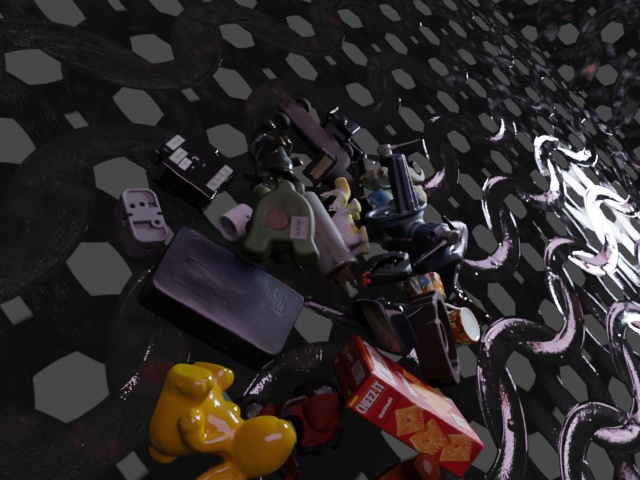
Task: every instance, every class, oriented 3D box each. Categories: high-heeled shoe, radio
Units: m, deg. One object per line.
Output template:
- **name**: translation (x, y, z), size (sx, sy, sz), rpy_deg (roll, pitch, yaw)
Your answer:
- **high-heeled shoe**: translation (0.287, 0.058, 1.197), size (0.145, 0.086, 0.249), rpy_deg (43, 52, -48)
- **radio**: translation (-0.148, 0.091, 0.821), size (0.229, 0.073, 0.131), rpy_deg (32, 45, -11)

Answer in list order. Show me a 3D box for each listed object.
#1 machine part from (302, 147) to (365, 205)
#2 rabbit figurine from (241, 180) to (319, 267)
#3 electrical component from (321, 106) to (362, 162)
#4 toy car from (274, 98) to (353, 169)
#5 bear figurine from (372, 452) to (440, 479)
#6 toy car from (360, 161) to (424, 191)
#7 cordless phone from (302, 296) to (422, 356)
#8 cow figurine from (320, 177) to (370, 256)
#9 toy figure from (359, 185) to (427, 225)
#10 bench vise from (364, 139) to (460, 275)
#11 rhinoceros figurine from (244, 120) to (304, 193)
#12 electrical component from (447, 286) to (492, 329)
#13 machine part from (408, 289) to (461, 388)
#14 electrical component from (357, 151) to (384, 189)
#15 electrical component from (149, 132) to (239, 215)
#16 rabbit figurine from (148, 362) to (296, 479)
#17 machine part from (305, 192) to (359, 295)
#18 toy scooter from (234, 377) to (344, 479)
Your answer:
- **machine part**: translation (0.033, -0.127, 1.129), size (0.138, 0.084, 0.039), rpy_deg (35, 5, -23)
- **rabbit figurine**: translation (-0.072, -0.019, 0.900), size (0.121, 0.170, 0.159), rpy_deg (-4, 73, -6)
- **electrical component**: translation (0.053, -0.235, 1.218), size (0.119, 0.075, 0.048), rpy_deg (40, 43, 1)
- **toy car**: translation (-0.016, -0.226, 1.174), size (0.202, 0.053, 0.089), rpy_deg (45, 61, 0)
- **bear figurine**: translation (0.148, 0.418, 0.761), size (0.120, 0.131, 0.196), rpy_deg (-26, 69, -14)
- **toy car**: translation (0.164, -0.141, 1.198), size (0.201, 0.073, 0.056), rpy_deg (-11, 81, -53)
- **cordless phone**: translation (0.063, 0.126, 0.904), size (0.184, 0.146, 0.088), rpy_deg (20, 81, -15)
- **cow figurine**: translation (0.035, -0.043, 1.059), size (0.098, 0.068, 0.167), rpy_deg (-17, 60, 1)
- **toy figure**: translation (0.158, -0.073, 1.162), size (0.180, 0.089, 0.082), rpy_deg (-7, 80, -44)
- **bench vise**: translation (0.158, -0.060, 0.996), size (0.129, 0.224, 0.240), rpy_deg (-18, 103, -17)
- **rhinoceros figurine**: translation (-0.096, -0.142, 1.013), size (0.073, 0.112, 0.190), rpy_deg (43, 20, -45)
- **electrical component**: translation (0.317, 0.147, 1.152), size (0.102, 0.045, 0.078), rpy_deg (34, 16, -15)
- **machine part**: translation (0.208, 0.179, 0.977), size (0.179, 0.056, 0.179), rpy_deg (-18, 90, -72)
- **electrical component**: translation (0.120, -0.164, 1.251), size (0.063, 0.021, 0.094), rpy_deg (10, 55, -32)
- **electrical component**: translation (-0.224, -0.123, 0.937), size (0.134, 0.058, 0.115), rpy_deg (39, 41, -6)
- **rabbit figurine**: translation (-0.120, 0.244, 0.664), size (0.173, 0.121, 0.162), rpy_deg (17, 73, 5)
- **machine part**: translation (-0.002, -0.003, 0.978), size (0.079, 0.079, 0.243), rpy_deg (-7, 54, -40)
- **toy scooter**: translation (-0.032, 0.276, 0.765), size (0.184, 0.075, 0.135), rpy_deg (-3, 60, -35)
